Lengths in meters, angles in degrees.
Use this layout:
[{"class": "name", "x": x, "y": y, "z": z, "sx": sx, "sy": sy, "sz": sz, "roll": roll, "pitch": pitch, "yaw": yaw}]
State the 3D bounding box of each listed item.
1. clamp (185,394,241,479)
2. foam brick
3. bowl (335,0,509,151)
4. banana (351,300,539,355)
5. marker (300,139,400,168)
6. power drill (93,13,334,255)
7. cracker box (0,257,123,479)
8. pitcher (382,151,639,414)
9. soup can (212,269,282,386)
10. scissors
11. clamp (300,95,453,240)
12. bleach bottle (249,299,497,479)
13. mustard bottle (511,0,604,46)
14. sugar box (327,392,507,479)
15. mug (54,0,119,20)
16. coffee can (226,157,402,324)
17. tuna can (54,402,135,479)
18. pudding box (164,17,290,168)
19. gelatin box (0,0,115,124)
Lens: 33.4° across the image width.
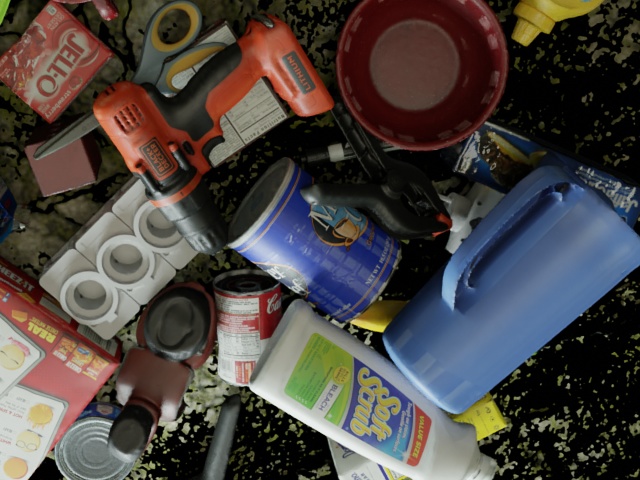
[{"class": "clamp", "x": -0.113, "y": 0.269, "z": 1.138, "sx": 0.210, "sy": 0.036, "sz": 0.164, "roll": -34, "pitch": 108, "yaw": 5}, {"class": "foam brick", "x": -0.237, "y": -0.080, "z": 0.990, "sx": 0.053, "sy": 0.078, "sz": 0.051, "roll": -17, "pitch": 110, "yaw": -2}, {"class": "bowl", "x": 0.093, "y": -0.166, "z": 1.008, "sx": 0.162, "sy": 0.055, "sz": 0.162, "roll": 0, "pitch": 97, "yaw": -3}, {"class": "banana", "x": 0.122, "y": 0.085, "z": 1.095, "sx": 0.197, "sy": 0.069, "sz": 0.037, "roll": 9, "pitch": 86, "yaw": -3}, {"class": "marker", "x": 0.040, "y": -0.091, "z": 1.053, "sx": 0.121, "sy": 0.020, "sz": 0.020, "roll": -12, "pitch": 109, "yaw": -3}, {"class": "power drill", "x": -0.083, "y": -0.099, "z": 0.957, "sx": 0.187, "sy": 0.057, "sz": 0.184, "roll": -37, "pitch": 121, "yaw": -8}, {"class": "cracker box", "x": -0.323, "y": 0.143, "z": 1.054, "sx": 0.164, "sy": 0.072, "sz": 0.214, "roll": 36, "pitch": 101, "yaw": -15}, {"class": "pitcher", "x": 0.170, "y": 0.040, "z": 0.982, "sx": 0.149, "sy": 0.145, "sz": 0.243, "roll": 44, "pitch": 99, "yaw": -8}, {"class": "soup can", "x": -0.072, "y": 0.088, "z": 1.069, "sx": 0.068, "sy": 0.068, "sz": 0.102, "roll": -3, "pitch": 108, "yaw": -7}, {"class": "scissors", "x": -0.172, "y": -0.148, "z": 0.946, "sx": 0.201, "sy": 0.016, "sz": 0.096, "roll": -21, "pitch": 108, "yaw": -15}, {"class": "clamp", "x": 0.059, "y": -0.062, "z": 1.021, "sx": 0.171, "sy": 0.039, "sz": 0.120, "roll": 26, "pitch": 66, "yaw": -32}, {"class": "bleach bottle", "x": 0.062, "y": 0.160, "z": 1.028, "sx": 0.250, "sy": 0.068, "sz": 0.102, "roll": 30, "pitch": 89, "yaw": -7}, {"class": "mustard bottle", "x": 0.238, "y": -0.269, "z": 1.001, "sx": 0.096, "sy": 0.058, "sz": 0.192, "roll": 28, "pitch": 102, "yaw": -15}, {"class": "sugar box", "x": 0.098, "y": 0.199, "z": 1.114, "sx": 0.176, "sy": 0.093, "sz": 0.048, "roll": -29, "pitch": 109, "yaw": 3}, {"class": "mug", "x": -0.210, "y": -0.248, "z": 0.938, "sx": 0.093, "sy": 0.081, "sz": 0.117, "roll": -30, "pitch": 108, "yaw": 3}, {"class": "coffee can", "x": -0.007, "y": 0.001, "z": 1.032, "sx": 0.140, "sy": 0.103, "sz": 0.103, "roll": 36, "pitch": 100, "yaw": -16}, {"class": "tuna can", "x": -0.232, "y": 0.214, "z": 1.107, "sx": 0.086, "sy": 0.034, "sz": 0.086, "roll": -2, "pitch": 108, "yaw": -7}, {"class": "pudding box", "x": -0.095, "y": -0.139, "z": 1.010, "sx": 0.090, "sy": 0.039, "sz": 0.113, "roll": -34, "pitch": 110, "yaw": 1}, {"class": "gelatin box", "x": -0.245, "y": -0.164, "z": 0.981, "sx": 0.073, "sy": 0.030, "sz": 0.089, "roll": 43, "pitch": 95, "yaw": -10}]
